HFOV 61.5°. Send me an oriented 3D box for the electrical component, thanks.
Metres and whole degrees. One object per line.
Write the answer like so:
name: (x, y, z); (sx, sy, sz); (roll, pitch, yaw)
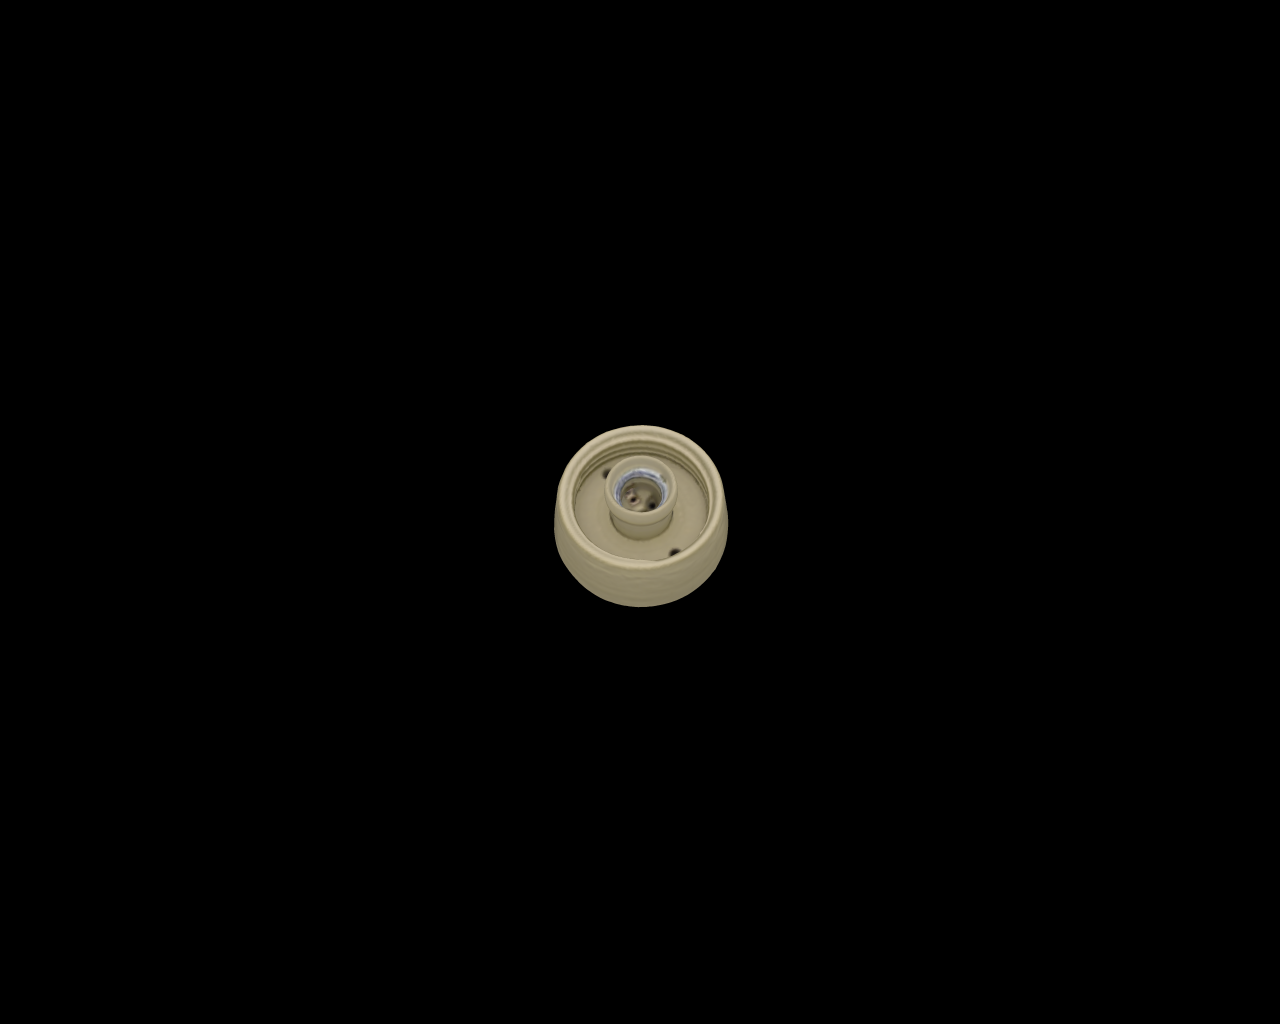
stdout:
electrical component: (0.001, -0.003, 0.650); (0.108, 0.108, 0.060); (0, -27, 0)
